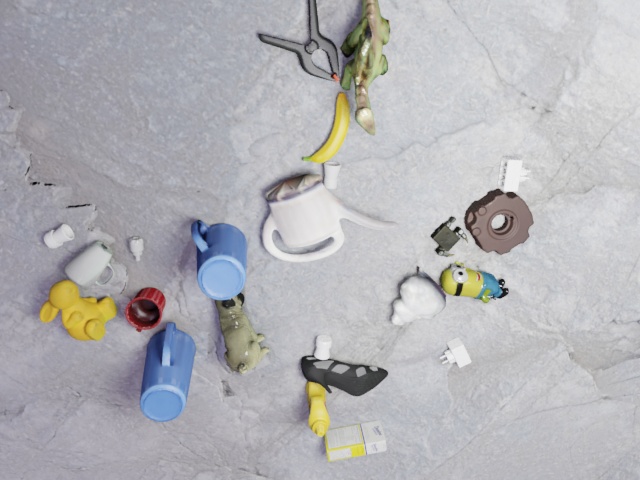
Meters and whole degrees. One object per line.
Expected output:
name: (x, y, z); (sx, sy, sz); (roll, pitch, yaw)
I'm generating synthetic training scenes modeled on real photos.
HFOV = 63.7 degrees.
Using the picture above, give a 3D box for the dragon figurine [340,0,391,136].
dragon figurine: (0.109, -0.440, 1.141); (0.122, 0.246, 0.404); (0, 109, 1)

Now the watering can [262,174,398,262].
watering can: (0.004, -0.065, 1.300); (0.346, 0.106, 0.221); (-17, 108, 13)

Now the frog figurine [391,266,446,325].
frog figurine: (0.258, 0.172, 1.398); (0.160, 0.124, 0.135); (-44, 126, -3)
